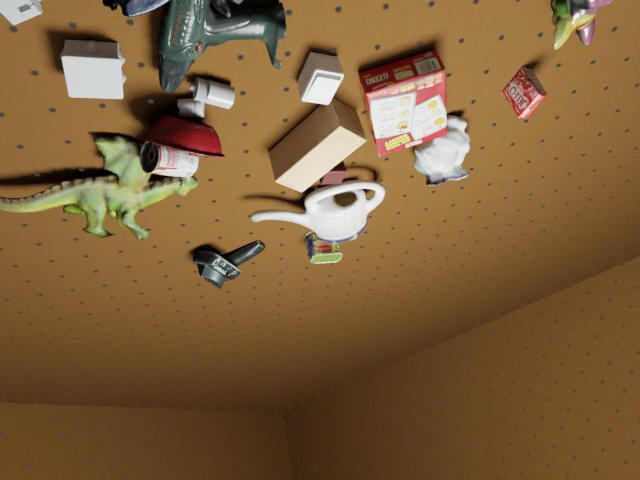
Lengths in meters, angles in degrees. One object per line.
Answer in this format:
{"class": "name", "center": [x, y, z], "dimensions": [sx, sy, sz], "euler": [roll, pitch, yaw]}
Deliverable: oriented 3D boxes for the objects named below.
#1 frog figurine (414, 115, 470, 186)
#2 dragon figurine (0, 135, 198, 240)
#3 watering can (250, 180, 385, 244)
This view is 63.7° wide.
{"class": "frog figurine", "center": [0.298, -0.227, 1.257], "dimensions": [0.137, 0.125, 0.157], "euler": [-5, 113, 1]}
{"class": "dragon figurine", "center": [-0.461, -0.127, 1.101], "dimensions": [0.409, 0.125, 0.238], "euler": [7, 126, -35]}
{"class": "watering can", "center": [0.004, -0.068, 1.358], "dimensions": [0.348, 0.106, 0.220], "euler": [-15, 150, 0]}
